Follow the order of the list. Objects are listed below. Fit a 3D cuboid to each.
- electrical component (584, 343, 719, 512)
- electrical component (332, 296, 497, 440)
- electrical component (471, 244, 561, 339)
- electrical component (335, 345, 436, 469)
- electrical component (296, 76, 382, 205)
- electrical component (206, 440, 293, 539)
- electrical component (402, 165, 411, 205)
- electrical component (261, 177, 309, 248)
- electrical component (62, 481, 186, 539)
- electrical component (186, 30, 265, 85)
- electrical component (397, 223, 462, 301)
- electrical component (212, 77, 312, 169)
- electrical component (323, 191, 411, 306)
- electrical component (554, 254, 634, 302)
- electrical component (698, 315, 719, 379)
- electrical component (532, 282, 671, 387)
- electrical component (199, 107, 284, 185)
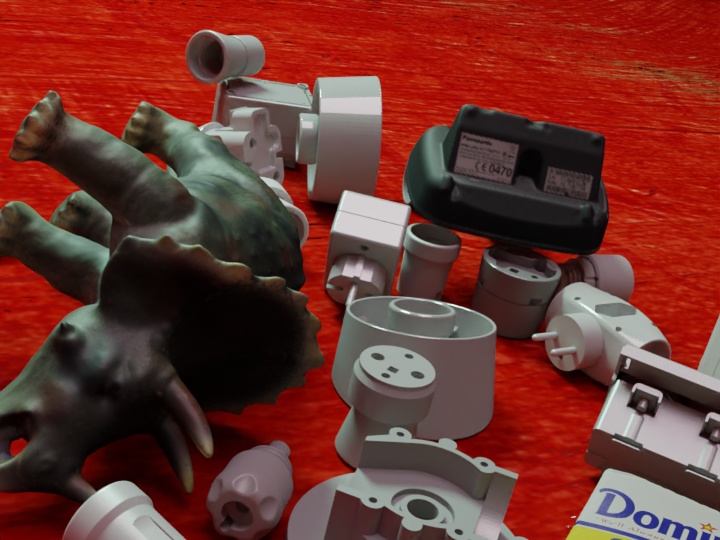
[{"bbox_3d":[0.190,0.098,0.587,0.121,0.078,0.063,22,55,17],"label":"electrical component"},{"bbox_3d":[0.034,0.053,0.641,0.099,0.064,0.099,7,13,-1],"label":"electrical component"},{"bbox_3d":[0.106,0.015,0.746,0.055,0.047,0.055,11,25,-5],"label":"electrical component"},{"bbox_3d":[0.014,0.074,0.568,0.045,0.055,0.045,11,25,-5],"label":"electrical component"},{"bbox_3d":[-0.020,-0.104,0.870,0.060,0.108,0.108,3,26,-8],"label":"electrical component"},{"bbox_3d":[-0.048,0.100,0.508,0.035,0.035,0.061,17,23,9],"label":"electrical component"},{"bbox_3d":[0.076,-0.081,0.937,0.077,0.043,0.079,6,26,-14],"label":"electrical component"},{"bbox_3d":[-0.067,-0.038,0.775,0.045,0.045,0.055,1,27,-25],"label":"electrical component"},{"bbox_3d":[-0.093,0.117,0.445,0.046,0.040,0.040,34,31,25],"label":"electrical component"},{"bbox_3d":[-0.111,-0.180,0.909,0.044,0.044,0.065,25,22,23],"label":"electrical component"},{"bbox_3d":[0.047,-0.005,0.759,0.040,0.046,0.040,11,25,-5],"label":"electrical component"},{"bbox_3d":[-0.079,-0.129,0.940,0.096,0.061,0.061,6,26,-15],"label":"electrical component"},{"bbox_3d":[0.000,0.000,0.715,0.047,0.065,0.076,14,54,2],"label":"electrical component"},{"bbox_3d":[0.166,0.008,0.799,0.078,0.040,0.040,1,27,-24],"label":"electrical component"},{"bbox_3d":[0.267,0.048,0.698,0.062,0.096,0.061,8,25,-12],"label":"electrical component"},{"bbox_3d":[0.149,0.046,0.707,0.079,0.043,0.077,-4,30,-33],"label":"electrical component"},{"bbox_3d":[-0.098,-0.085,0.833,0.057,0.078,0.058,4,17,27],"label":"electrical component"}]
